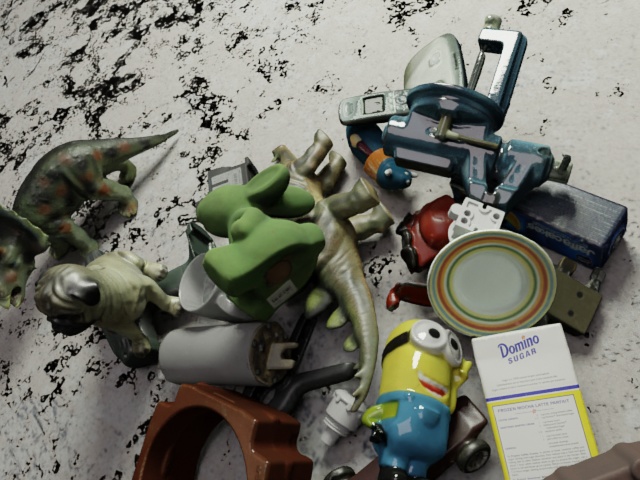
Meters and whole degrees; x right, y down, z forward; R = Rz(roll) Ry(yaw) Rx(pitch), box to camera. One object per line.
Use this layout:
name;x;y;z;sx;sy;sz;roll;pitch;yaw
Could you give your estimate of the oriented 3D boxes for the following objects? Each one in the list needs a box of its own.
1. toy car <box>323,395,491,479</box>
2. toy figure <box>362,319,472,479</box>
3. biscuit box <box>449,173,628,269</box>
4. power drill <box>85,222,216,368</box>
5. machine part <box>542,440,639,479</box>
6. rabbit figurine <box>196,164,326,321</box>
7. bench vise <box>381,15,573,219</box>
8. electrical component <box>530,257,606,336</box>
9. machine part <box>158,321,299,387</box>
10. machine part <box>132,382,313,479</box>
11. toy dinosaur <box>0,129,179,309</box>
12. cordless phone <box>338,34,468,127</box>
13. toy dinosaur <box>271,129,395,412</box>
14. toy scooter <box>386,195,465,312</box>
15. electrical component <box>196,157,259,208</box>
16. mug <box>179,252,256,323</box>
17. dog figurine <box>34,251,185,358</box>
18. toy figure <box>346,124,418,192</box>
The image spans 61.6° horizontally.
toy car;0.093;0.246;0.575;0.202;0.053;0.089;-38;35;-3
toy figure;0.094;0.164;0.555;0.089;0.082;0.180;-12;47;39
biscuit box;0.263;-0.040;0.661;0.203;0.059;0.063;31;76;34
power drill;-0.255;0.058;0.811;0.207;0.085;0.232;-29;57;1
machine part;0.274;0.266;0.453;0.179;0.056;0.179;-1;83;11
rabbit figurine;-0.084;-0.019;0.642;0.159;0.121;0.170;-45;55;0
bench vise;0.197;-0.154;0.636;0.224;0.128;0.240;14;81;30
electrical component;0.270;0.066;0.611;0.078;0.045;0.102;26;75;2
machine part;-0.124;0.145;0.685;0.243;0.079;0.079;-10;58;36
machine part;-0.114;0.274;0.594;0.201;0.087;0.201;8;77;40
toy dinosaur;-0.417;-0.083;0.891;0.131;0.192;0.405;25;75;30
cordless phone;0.119;-0.219;0.785;0.184;0.088;0.146;-4;61;8
toy dinosaur;-0.001;-0.002;0.722;0.198;0.105;0.472;-39;43;8
toy scooter;0.138;0.030;0.655;0.135;0.075;0.184;-8;63;-2
electrical component;-0.155;-0.077;0.865;0.119;0.047;0.075;-15;57;12
mug;-0.116;0.074;0.717;0.110;0.107;0.080;26;89;45
dog figurine;-0.285;0.052;0.677;0.173;0.190;0.121;27;80;32
toy figure;0.086;-0.120;0.781;0.064;0.057;0.155;-16;51;-13
